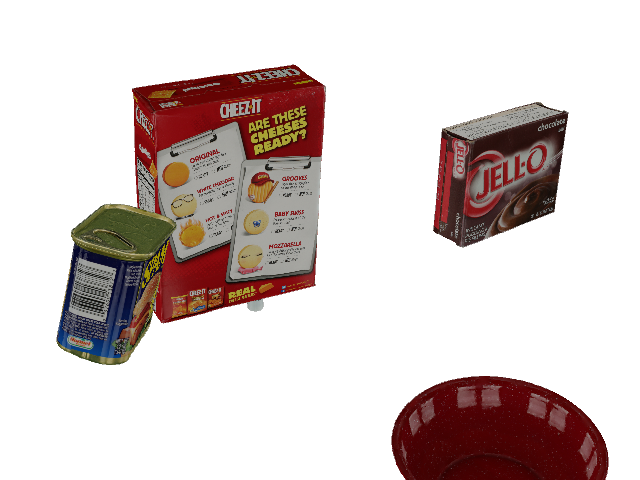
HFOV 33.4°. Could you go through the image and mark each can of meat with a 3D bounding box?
[{"bbox_3d":[-0.144,0.029,0.750,0.057,0.084,0.102,15,16,1],"label":"can of meat"}]

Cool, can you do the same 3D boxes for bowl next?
[{"bbox_3d":[0.134,0.175,0.817,0.162,0.055,0.162,0,33,0],"label":"bowl"}]

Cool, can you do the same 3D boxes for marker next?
[{"bbox_3d":[-0.075,0.027,1.212,0.020,0.121,0.020,0,33,0],"label":"marker"}]

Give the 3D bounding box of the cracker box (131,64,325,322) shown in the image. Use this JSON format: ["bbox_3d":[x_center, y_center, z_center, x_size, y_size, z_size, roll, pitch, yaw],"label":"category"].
[{"bbox_3d":[-0.085,-0.044,0.989,0.164,0.214,0.072,-13,33,-25],"label":"cracker box"}]

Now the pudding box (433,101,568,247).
[{"bbox_3d":[0.143,-0.054,0.846,0.113,0.090,0.039,-21,36,-35],"label":"pudding box"}]
